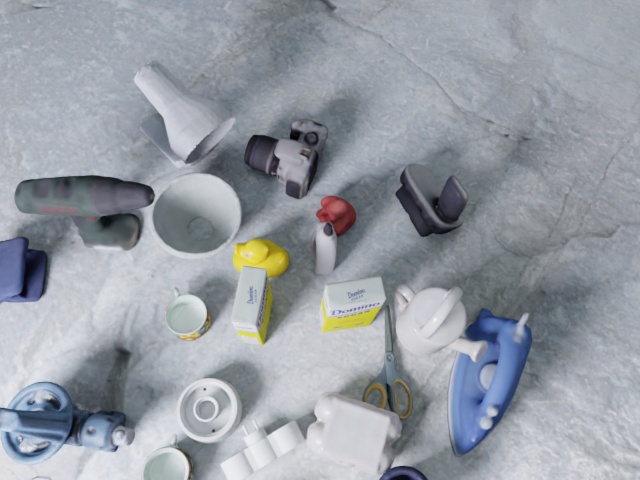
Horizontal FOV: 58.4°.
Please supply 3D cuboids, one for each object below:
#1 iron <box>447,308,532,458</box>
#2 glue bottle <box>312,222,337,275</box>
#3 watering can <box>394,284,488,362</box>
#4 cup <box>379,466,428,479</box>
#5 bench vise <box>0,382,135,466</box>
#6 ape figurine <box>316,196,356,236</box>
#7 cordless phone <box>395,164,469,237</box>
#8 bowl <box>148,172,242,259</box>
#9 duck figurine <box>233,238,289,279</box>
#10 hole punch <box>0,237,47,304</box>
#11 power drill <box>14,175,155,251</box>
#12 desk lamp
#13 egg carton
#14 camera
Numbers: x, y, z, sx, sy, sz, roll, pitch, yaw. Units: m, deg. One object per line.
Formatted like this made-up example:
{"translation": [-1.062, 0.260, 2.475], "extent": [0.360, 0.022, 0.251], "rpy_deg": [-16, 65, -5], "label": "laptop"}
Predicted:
{"translation": [0.290, 0.239, 0.959], "extent": [0.118, 0.141, 0.258], "rpy_deg": [22, 71, 4], "label": "iron"}
{"translation": [0.009, 0.004, 1.004], "extent": [0.037, 0.173, 0.078], "rpy_deg": [-6, 71, -6], "label": "glue bottle"}
{"translation": [0.201, 0.134, 0.962], "extent": [0.173, 0.194, 0.101], "rpy_deg": [19, 70, 3], "label": "watering can"}
{"translation": [0.113, 0.407, 0.912], "extent": [0.118, 0.095, 0.092], "rpy_deg": [5, 70, -2], "label": "cup"}
{"translation": [-0.392, 0.266, 0.857], "extent": [0.207, 0.220, 0.121], "rpy_deg": [-7, 71, -7], "label": "bench vise"}
{"translation": [0.032, -0.051, 1.068], "extent": [0.076, 0.092, 0.078], "rpy_deg": [3, 70, -3], "label": "ape figurine"}
{"translation": [0.215, -0.095, 1.048], "extent": [0.094, 0.185, 0.147], "rpy_deg": [-30, 75, -13], "label": "cordless phone"}
{"translation": [-0.224, -0.035, 1.052], "extent": [0.167, 0.075, 0.167], "rpy_deg": [1, 71, -4], "label": "bowl"}
{"translation": [-0.107, 0.026, 1.033], "extent": [0.104, 0.086, 0.077], "rpy_deg": [7, 70, -2], "label": "duck figurine"}
{"translation": [-0.540, 0.055, 0.988], "extent": [0.101, 0.091, 0.108], "rpy_deg": [-2, 71, -5], "label": "hole punch"}
{"translation": [-0.377, -0.050, 0.975], "extent": [0.229, 0.208, 0.075], "rpy_deg": [3, 70, -3], "label": "power drill"}
{"translation": [-0.252, -0.215, 1.039], "extent": [0.203, 0.213, 0.118], "rpy_deg": [43, 73, 11], "label": "desk lamp"}
{"translation": [0.056, 0.322, 0.951], "extent": [0.150, 0.069, 0.107], "rpy_deg": [17, 70, 2], "label": "egg carton"}
{"translation": [-0.067, -0.172, 1.098], "extent": [0.136, 0.101, 0.143], "rpy_deg": [19, 70, 3], "label": "camera"}
